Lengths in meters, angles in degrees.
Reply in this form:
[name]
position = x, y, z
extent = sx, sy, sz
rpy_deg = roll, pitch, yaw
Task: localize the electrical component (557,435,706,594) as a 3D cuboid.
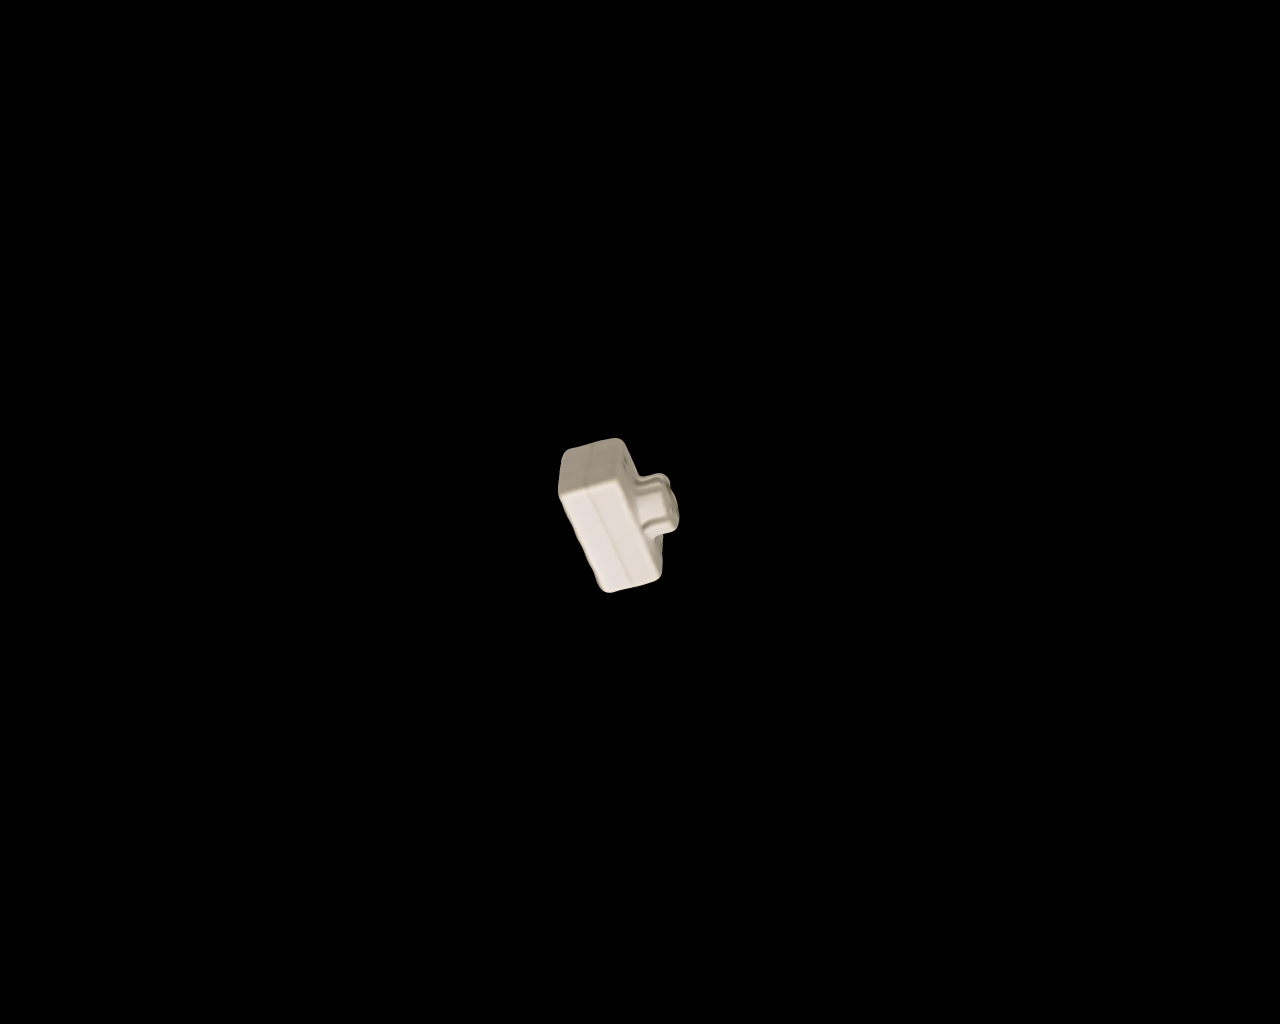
[electrical component]
position = 0.001, -0.003, 0.650
extent = 0.076, 0.083, 0.047
rpy_deg = -15, 36, 11
